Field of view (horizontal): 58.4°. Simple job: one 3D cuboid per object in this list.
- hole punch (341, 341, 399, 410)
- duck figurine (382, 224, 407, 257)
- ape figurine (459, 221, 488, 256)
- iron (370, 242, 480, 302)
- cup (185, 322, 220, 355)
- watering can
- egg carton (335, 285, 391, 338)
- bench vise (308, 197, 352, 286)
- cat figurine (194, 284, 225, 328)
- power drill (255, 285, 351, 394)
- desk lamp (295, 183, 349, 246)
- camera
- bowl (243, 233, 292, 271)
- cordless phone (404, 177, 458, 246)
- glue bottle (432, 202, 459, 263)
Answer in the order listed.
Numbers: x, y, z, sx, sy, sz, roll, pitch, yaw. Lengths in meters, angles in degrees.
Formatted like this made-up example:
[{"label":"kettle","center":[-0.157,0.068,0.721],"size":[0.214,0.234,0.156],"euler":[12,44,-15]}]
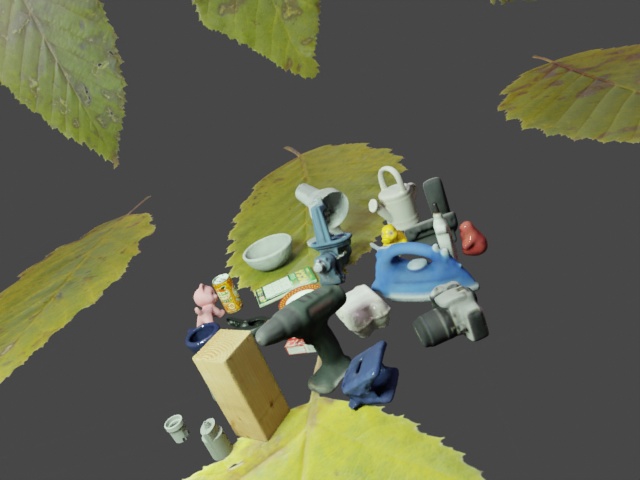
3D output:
[{"label":"hole punch","center":[0.091,0.261,1.115],"size":[0.101,0.091,0.109],"euler":[-12,25,22]},{"label":"duck figurine","center":[0.203,-0.005,1.602],"size":[0.077,0.086,0.105],"euler":[-6,28,33]},{"label":"ape figurine","center":[0.377,-0.007,1.442],"size":[0.075,0.092,0.078],"euler":[1,33,43]},{"label":"iron","center":[0.238,0.060,1.356],"size":[0.257,0.142,0.119],"euler":[-5,29,35]},{"label":"cup","center":[-0.284,0.266,1.433],"size":[0.117,0.095,0.092],"euler":[5,35,47]},{"label":"watering can","center":[0.222,-0.128,1.713],"size":[0.100,0.194,0.173],"euler":[-4,29,37]},{"label":"egg carton","center":[0.097,0.165,1.345],"size":[0.107,0.069,0.150],"euler":[-27,24,-12]},{"label":"bench vise","center":[0.026,0.002,1.572],"size":[0.121,0.220,0.207],"euler":[-19,23,7]},{"label":"cat figurine","center":[-0.326,0.183,1.623],"size":[0.067,0.118,0.128],"euler":[-16,24,14]},{"label":"power drill","center":[-0.015,0.207,1.177],"size":[0.075,0.209,0.230],"euler":[2,33,44]},{"label":"desk lamp","center":[0.007,-0.070,1.754],"size":[0.118,0.214,0.202],"euler":[-32,25,-22]},{"label":"camera","center":[0.256,0.153,1.189],"size":[0.137,0.101,0.143],"euler":[-24,23,-4]},{"label":"bowl","center":[-0.156,0.050,1.814],"size":[0.167,0.075,0.167],"euler":[-19,23,9]},{"label":"cordless phone","center":[0.287,-0.073,1.546],"size":[0.147,0.185,0.094],"euler":[-21,23,3]},{"label":"glue bottle","center":[0.306,-0.016,1.422],"size":[0.037,0.173,0.078],"euler":[-15,24,16]}]
